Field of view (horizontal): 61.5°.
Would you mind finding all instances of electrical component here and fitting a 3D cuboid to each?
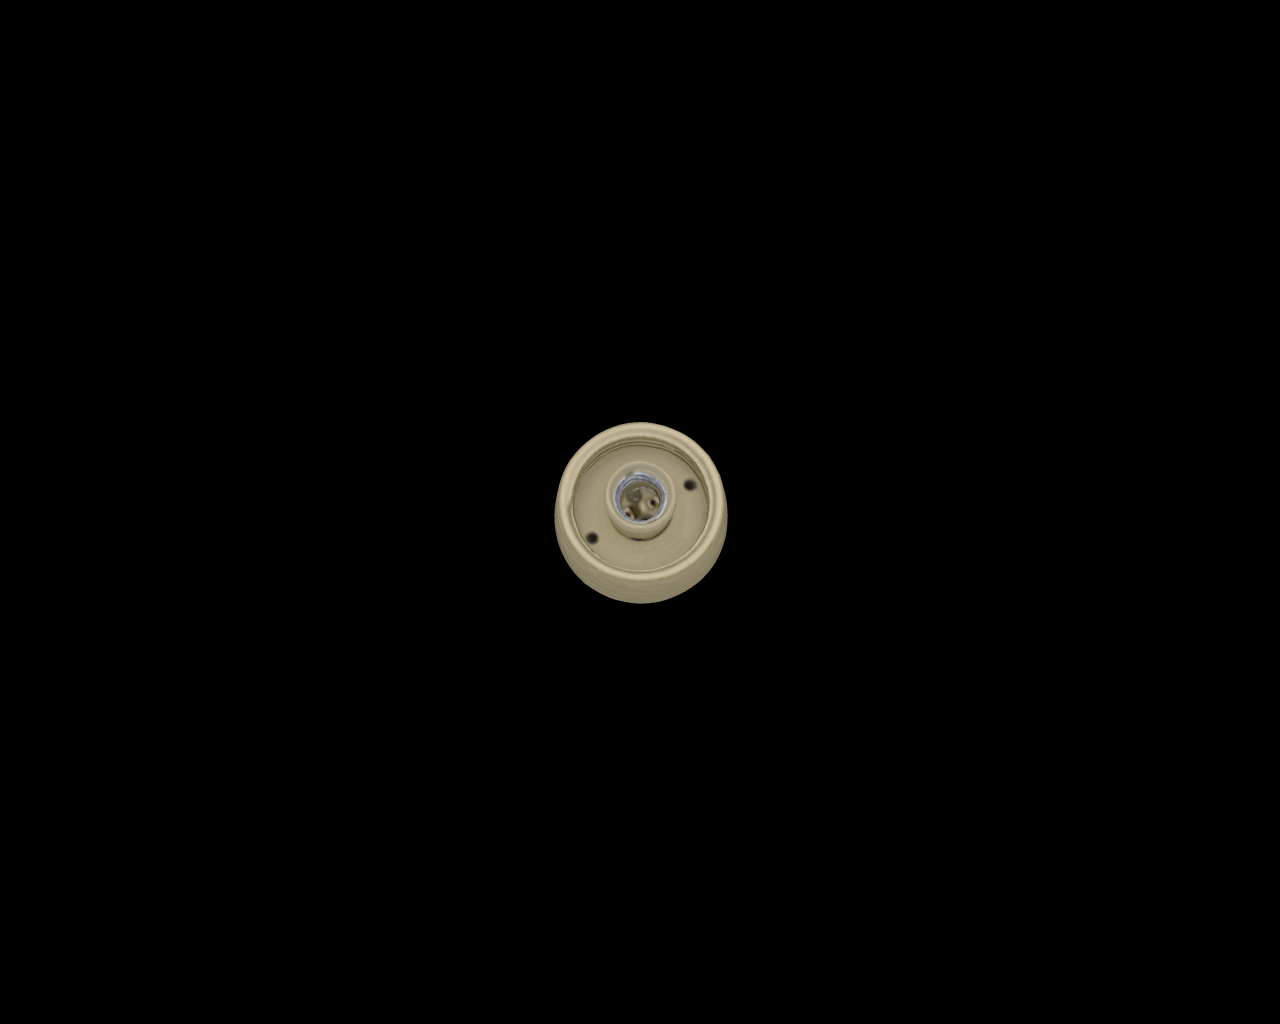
[{"bbox_3d":[0.001,-0.003,0.650,0.108,0.108,0.060,0,-15,0],"label":"electrical component"}]
